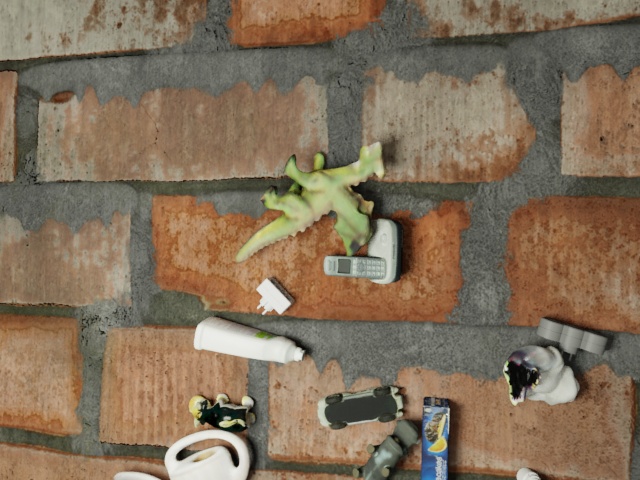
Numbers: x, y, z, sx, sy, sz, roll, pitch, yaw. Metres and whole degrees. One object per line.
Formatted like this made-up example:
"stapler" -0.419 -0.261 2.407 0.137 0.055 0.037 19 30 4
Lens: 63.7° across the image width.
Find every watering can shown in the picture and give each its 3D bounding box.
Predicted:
"watering can" -0.312 0.591 1.234 0.346 0.225 0.104 -25 -5 9

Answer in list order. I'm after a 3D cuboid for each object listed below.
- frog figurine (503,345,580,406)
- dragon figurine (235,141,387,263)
"frog figurine" 0.483 0.289 1.106 0.159 0.135 0.125 3 23 -22
"dragon figurine" 0.004 -0.059 1.164 0.245 0.409 0.121 35 5 19
